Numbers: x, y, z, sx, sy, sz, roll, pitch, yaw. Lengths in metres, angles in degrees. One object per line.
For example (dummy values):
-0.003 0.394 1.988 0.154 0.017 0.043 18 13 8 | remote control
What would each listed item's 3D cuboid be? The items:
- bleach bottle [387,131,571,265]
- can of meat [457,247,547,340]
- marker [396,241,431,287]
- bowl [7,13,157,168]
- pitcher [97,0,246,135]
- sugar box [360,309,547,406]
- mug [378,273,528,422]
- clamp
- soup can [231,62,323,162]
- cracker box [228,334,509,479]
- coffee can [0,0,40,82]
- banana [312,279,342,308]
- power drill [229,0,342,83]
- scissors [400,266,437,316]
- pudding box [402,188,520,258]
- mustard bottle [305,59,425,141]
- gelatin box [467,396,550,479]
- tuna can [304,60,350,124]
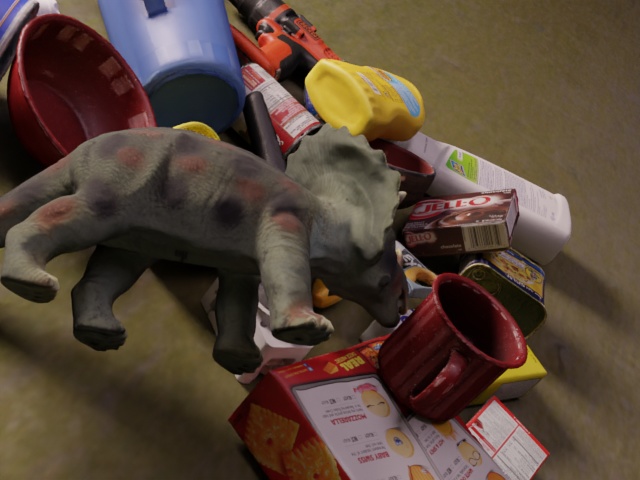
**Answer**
0.179 -0.066 1.275 0.250 0.068 0.102 29 31 -12 | bleach bottle
0.193 0.047 1.143 0.102 0.058 0.084 34 30 -6 | can of meat
0.096 0.028 1.103 0.121 0.020 0.020 44 31 9 | marker
-0.209 -0.106 0.898 0.162 0.055 0.162 41 34 -37 | bowl
-0.154 -0.219 1.056 0.149 0.145 0.243 13 42 -35 | pitcher
0.129 0.109 1.005 0.175 0.048 0.093 2 46 -47 | sugar box
0.096 0.091 0.817 0.093 0.082 0.117 39 28 -4 | mug
-0.034 -0.043 0.995 0.164 0.036 0.209 34 49 -4 | clamp
-0.054 -0.126 1.103 0.102 0.069 0.068 44 31 10 | soup can
0.055 0.183 0.806 0.163 0.072 0.214 -9 55 -52 | cracker box
-0.318 -0.188 0.875 0.140 0.103 0.102 30 32 -13 | coffee can
0.010 0.000 1.039 0.069 0.037 0.198 5 39 -15 | banana
-0.072 -0.236 1.238 0.184 0.057 0.187 43 31 7 | power drill
0.060 0.041 1.001 0.096 0.016 0.201 27 15 19 | scissors
0.151 -0.018 1.142 0.090 0.114 0.039 -58 140 -59 | pudding box
0.065 -0.151 1.179 0.096 0.058 0.191 49 25 18 | mustard bottle
0.156 0.188 0.945 0.073 0.030 0.089 46 32 10 | gelatin box
0.018 -0.159 1.212 0.086 0.034 0.086 16 71 -56 | tuna can
